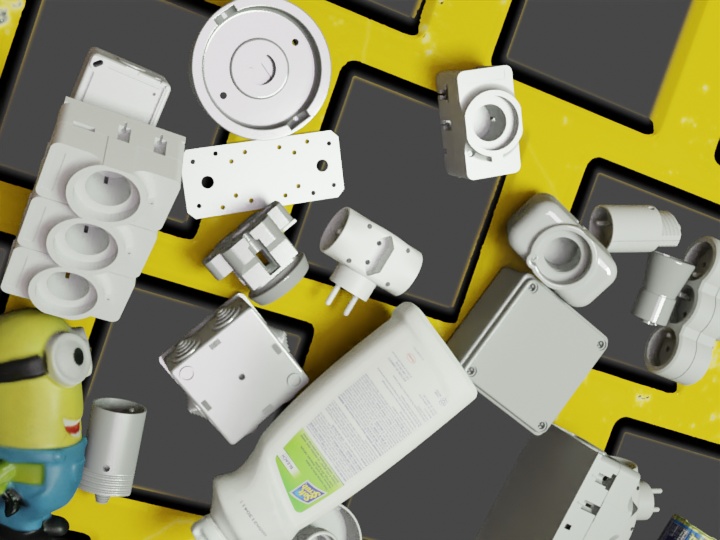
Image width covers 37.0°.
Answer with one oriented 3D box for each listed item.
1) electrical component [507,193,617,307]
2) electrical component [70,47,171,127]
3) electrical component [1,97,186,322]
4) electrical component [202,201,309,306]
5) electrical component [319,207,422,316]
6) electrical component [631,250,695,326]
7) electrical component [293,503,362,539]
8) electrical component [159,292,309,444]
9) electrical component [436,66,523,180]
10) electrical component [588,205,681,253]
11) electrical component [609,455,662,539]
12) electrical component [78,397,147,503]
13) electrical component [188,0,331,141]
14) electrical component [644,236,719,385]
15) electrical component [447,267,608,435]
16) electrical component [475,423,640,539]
[{"bbox_3d":[0.175,-0.017,0.933,0.095,0.059,0.054,44,104,-5],"label":"electrical component"},{"bbox_3d":[-0.191,-0.112,0.813,0.062,0.061,0.096,21,101,-21],"label":"electrical component"},{"bbox_3d":[-0.195,-0.037,0.780,0.089,0.061,0.150,18,129,-20],"label":"electrical component"},{"bbox_3d":[-0.079,-0.009,0.868,0.078,0.058,0.057,-41,106,-8],"label":"electrical component"},{"bbox_3d":[0.000,0.000,0.903,0.077,0.043,0.079,31,90,-21],"label":"electrical component"},{"bbox_3d":[0.279,0.019,1.001,0.044,0.044,0.065,16,99,-20],"label":"electrical component"},{"bbox_3d":[-0.051,0.237,0.931,0.099,0.064,0.099,-4,97,-31],"label":"electrical component"},{"bbox_3d":[-0.102,0.082,0.881,0.100,0.048,0.099,-39,110,-8],"label":"electrical component"},{"bbox_3d":[0.101,-0.125,0.907,0.050,0.056,0.089,-11,103,-16],"label":"electrical component"},{"bbox_3d":[0.255,-0.038,0.981,0.081,0.043,0.043,-1,100,-18],"label":"electrical component"},{"bbox_3d":[0.253,0.220,1.027,0.079,0.043,0.077,3,99,-19],"label":"electrical component"},{"bbox_3d":[-0.200,0.147,0.863,0.043,0.043,0.081,10,97,-20],"label":"electrical component"},{"bbox_3d":[-0.082,-0.156,0.838,0.108,0.060,0.108,-3,101,-18],"label":"electrical component"},{"bbox_3d":[0.330,0.044,1.016,0.074,0.052,0.138,22,92,-21],"label":"electrical component"},{"bbox_3d":[0.145,0.071,0.957,0.109,0.056,0.108,38,87,-21],"label":"electrical component"},{"bbox_3d":[0.167,0.241,0.969,0.060,0.105,0.186,28,90,-21],"label":"electrical component"}]
